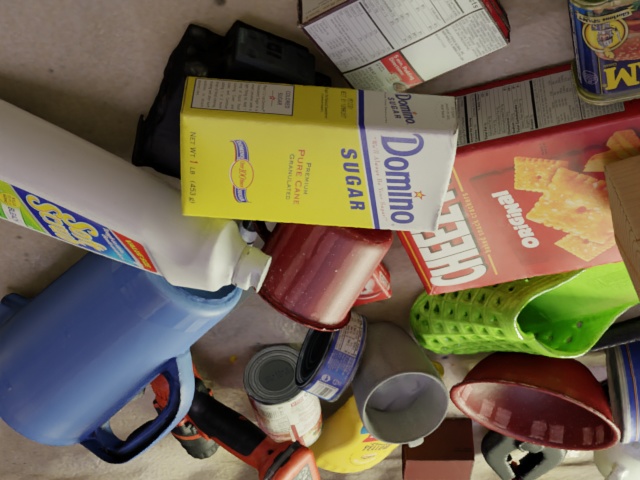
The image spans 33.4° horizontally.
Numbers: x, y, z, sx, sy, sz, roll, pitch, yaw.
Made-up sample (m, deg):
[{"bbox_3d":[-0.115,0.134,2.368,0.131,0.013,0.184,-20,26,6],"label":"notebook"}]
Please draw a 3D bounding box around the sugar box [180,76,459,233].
[{"bbox_3d":[-0.002,-0.054,0.706,0.176,0.048,0.093,5,136,0],"label":"sugar box"}]

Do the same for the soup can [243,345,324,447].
[{"bbox_3d":[-0.036,0.160,1.068,0.068,0.068,0.102,-4,142,6],"label":"soup can"}]

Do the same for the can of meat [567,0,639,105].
[{"bbox_3d":[0.209,-0.142,0.680,0.102,0.057,0.084,-10,138,12],"label":"can of meat"}]

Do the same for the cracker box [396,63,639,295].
[{"bbox_3d":[0.160,-0.042,0.797,0.214,0.072,0.164,-12,140,17],"label":"cracker box"}]

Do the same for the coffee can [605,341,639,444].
[{"bbox_3d":[0.346,0.133,0.997,0.140,0.103,0.103,-6,142,9],"label":"coffee can"}]

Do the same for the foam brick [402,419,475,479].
[{"bbox_3d":[0.128,0.230,1.170,0.078,0.053,0.051,1,143,1],"label":"foam brick"}]

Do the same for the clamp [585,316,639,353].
[{"bbox_3d":[0.307,0.074,0.931,0.120,0.039,0.171,33,98,7],"label":"clamp"}]

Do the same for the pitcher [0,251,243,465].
[{"bbox_3d":[-0.169,0.079,0.911,0.149,0.145,0.243,27,132,-30],"label":"pitcher"}]

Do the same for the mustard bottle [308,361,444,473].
[{"bbox_3d":[0.069,0.176,1.092,0.096,0.058,0.192,4,144,-31],"label":"mustard bottle"}]

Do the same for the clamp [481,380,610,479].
[{"bbox_3d":[0.216,0.204,1.147,0.164,0.036,0.210,7,139,-6],"label":"clamp"}]

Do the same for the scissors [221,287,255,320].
[{"bbox_3d":[-0.013,0.015,0.884,0.096,0.016,0.202,22,127,-9],"label":"scissors"}]

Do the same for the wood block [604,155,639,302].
[{"bbox_3d":[0.305,-0.021,0.700,0.206,0.091,0.090,-17,139,9],"label":"wood block"}]

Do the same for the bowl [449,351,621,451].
[{"bbox_3d":[0.207,0.144,1.010,0.162,0.055,0.162,16,156,7],"label":"bowl"}]

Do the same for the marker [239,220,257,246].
[{"bbox_3d":[-0.068,0.006,0.908,0.020,0.020,0.121,13,141,-15],"label":"marker"}]

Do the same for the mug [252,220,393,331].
[{"bbox_3d":[-0.005,0.001,0.812,0.093,0.117,0.082,-4,132,-53],"label":"mug"}]

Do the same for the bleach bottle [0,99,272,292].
[{"bbox_3d":[-0.154,-0.027,0.763,0.251,0.068,0.103,22,154,3],"label":"bleach bottle"}]

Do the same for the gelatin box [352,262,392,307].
[{"bbox_3d":[0.009,0.031,0.930,0.089,0.030,0.073,-14,140,20],"label":"gelatin box"}]

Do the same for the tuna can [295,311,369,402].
[{"bbox_3d":[0.010,0.102,0.976,0.033,0.086,0.086,24,138,-14],"label":"tuna can"}]

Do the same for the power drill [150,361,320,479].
[{"bbox_3d":[-0.086,0.205,1.062,0.188,0.057,0.184,30,154,28],"label":"power drill"}]

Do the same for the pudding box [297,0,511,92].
[{"bbox_3d":[0.055,-0.144,0.694,0.114,0.039,0.090,-22,137,24],"label":"pudding box"}]
